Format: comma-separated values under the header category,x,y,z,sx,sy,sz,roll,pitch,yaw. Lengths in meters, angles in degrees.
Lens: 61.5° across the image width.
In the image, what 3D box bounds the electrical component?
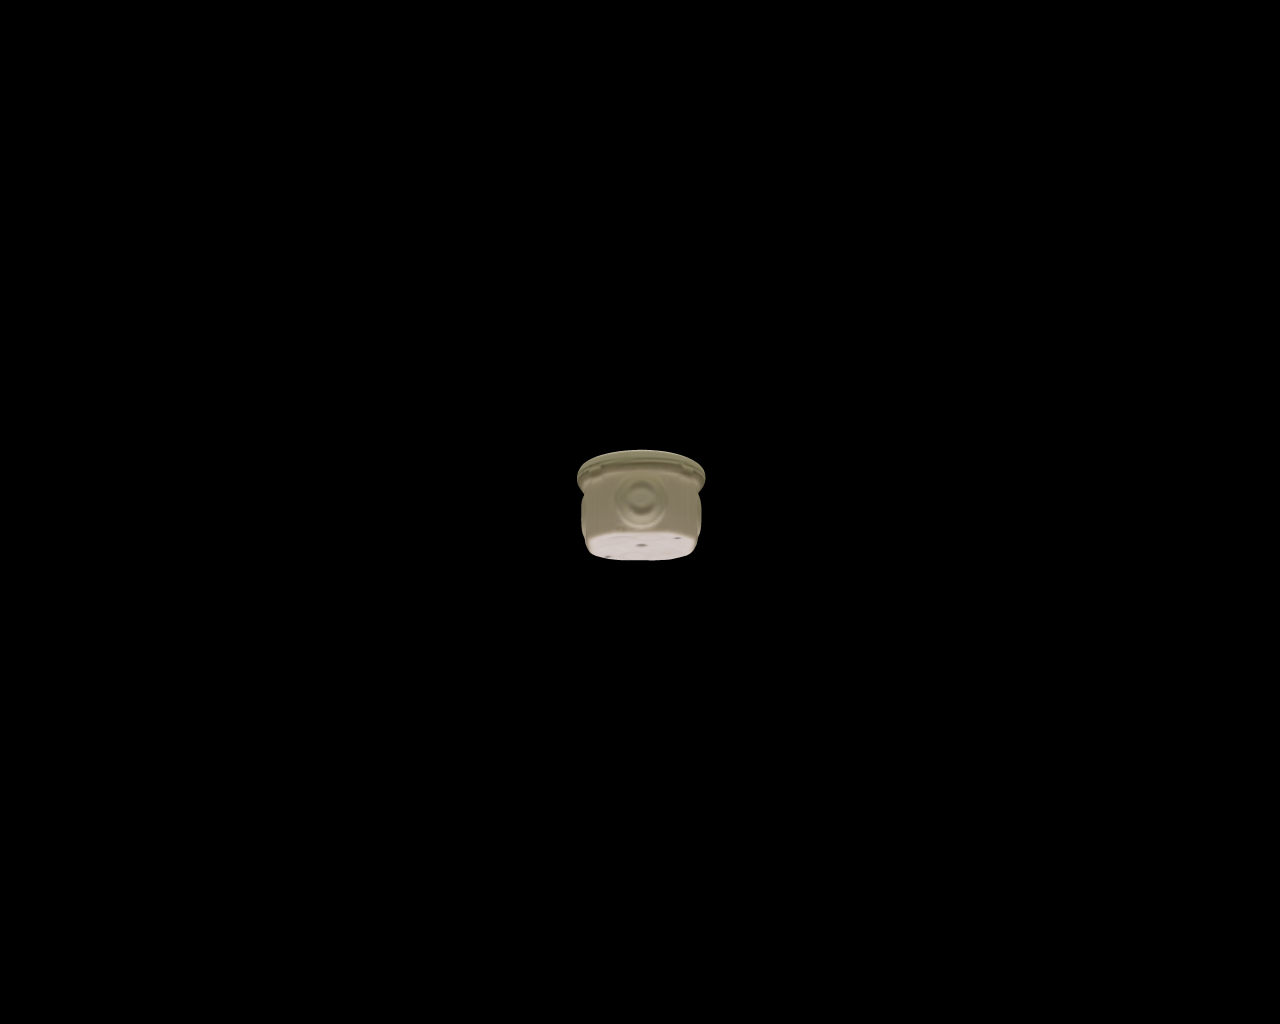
category,x,y,z,sx,sy,sz,roll,pitch,yaw
electrical component,0.001,-0.003,0.650,0.080,0.051,0.080,0,-17,0
